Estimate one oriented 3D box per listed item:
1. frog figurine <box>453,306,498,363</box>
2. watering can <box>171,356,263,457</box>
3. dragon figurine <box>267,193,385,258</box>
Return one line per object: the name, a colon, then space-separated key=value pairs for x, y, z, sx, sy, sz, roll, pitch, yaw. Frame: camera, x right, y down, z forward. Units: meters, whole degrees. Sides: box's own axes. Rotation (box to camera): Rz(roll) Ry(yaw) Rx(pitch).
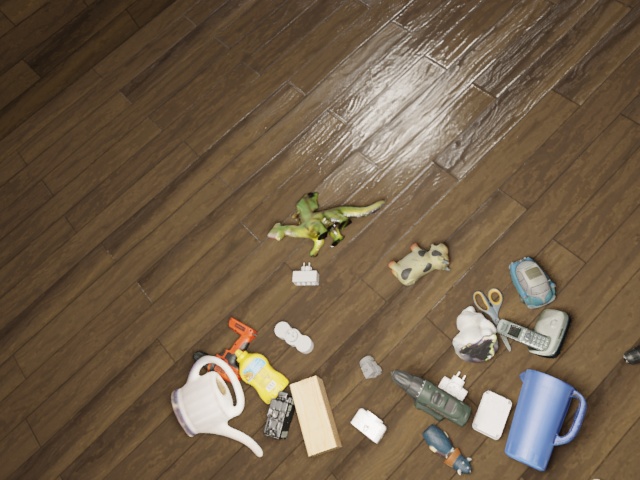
frog figurine: x=0.463 y=0.287 z=1.562 sx=0.136 sy=0.121 sz=0.162 roll=-41 pitch=21 yaw=15
watering can: x=-0.328 y=0.541 z=1.601 sx=0.224 sy=0.103 sz=0.351 roll=-28 pitch=77 yaw=7
dragon figurine: x=0.006 y=-0.092 z=1.836 sx=0.413 sy=0.119 sz=0.247 roll=-31 pitch=55 yaw=-12
